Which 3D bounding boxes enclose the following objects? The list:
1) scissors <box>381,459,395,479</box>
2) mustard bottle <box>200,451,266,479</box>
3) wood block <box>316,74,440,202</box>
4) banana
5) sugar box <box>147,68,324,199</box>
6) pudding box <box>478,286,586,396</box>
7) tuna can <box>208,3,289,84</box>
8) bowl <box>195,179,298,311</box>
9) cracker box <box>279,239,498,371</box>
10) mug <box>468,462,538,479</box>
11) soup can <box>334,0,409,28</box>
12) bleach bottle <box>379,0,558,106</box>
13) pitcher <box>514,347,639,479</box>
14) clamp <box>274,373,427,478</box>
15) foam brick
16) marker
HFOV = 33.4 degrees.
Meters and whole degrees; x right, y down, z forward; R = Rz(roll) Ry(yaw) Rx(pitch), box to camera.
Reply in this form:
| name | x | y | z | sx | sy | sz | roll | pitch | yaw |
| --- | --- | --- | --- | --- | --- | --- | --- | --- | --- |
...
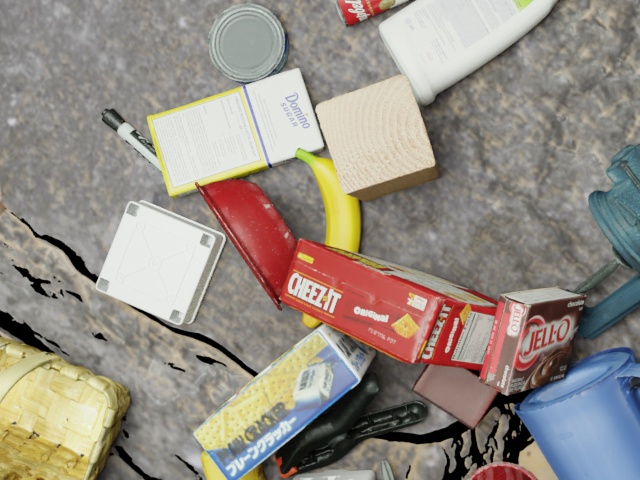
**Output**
| name | x | y | z | sx | sy | sz | roll | pitch | yaw |
| --- | --- | --- | --- | --- | --- | --- | --- | --- | --- |
| scissors | 0.110 | 0.336 | 1.130 | 0.096 | 0.016 | 0.202 | 1 | 89 | 7 |
| mustard bottle | -0.072 | 0.310 | 1.145 | 0.058 | 0.096 | 0.191 | -17 | 88 | 7 |
| wood block | 0.063 | -0.096 | 1.066 | 0.091 | 0.206 | 0.090 | -18 | 88 | 8 |
| banana | 0.011 | -0.003 | 1.155 | 0.069 | 0.037 | 0.198 | -3 | 98 | -3 |
| sugar box | -0.091 | -0.115 | 1.162 | 0.176 | 0.048 | 0.093 | -17 | 88 | -2 |
| pudding box | 0.204 | 0.094 | 1.019 | 0.039 | 0.113 | 0.090 | 23 | 108 | 36 |
| tuna can | -0.078 | -0.214 | 1.173 | 0.086 | 0.033 | 0.086 | 0 | 90 | 8 |
| bowl | -0.065 | -0.007 | 1.115 | 0.055 | 0.162 | 0.162 | -34 | 86 | -4 |
| cracker box | 0.089 | 0.069 | 1.036 | 0.164 | 0.213 | 0.072 | 22 | 95 | 36 |
| mug | 0.185 | 0.295 | 1.114 | 0.093 | 0.081 | 0.117 | 39 | 95 | 6 |
| soup can | 0.061 | -0.277 | 1.135 | 0.102 | 0.068 | 0.068 | -22 | 87 | 7 |
| bleach bottle | 0.192 | -0.246 | 1.120 | 0.251 | 0.068 | 0.102 | -30 | 86 | 5 |
| pitcher | 0.315 | 0.237 | 1.067 | 0.145 | 0.149 | 0.243 | -29 | 90 | 5 |
| clamp | 0.030 | 0.205 | 1.144 | 0.172 | 0.120 | 0.039 | -38 | 44 | 25 |
| foam brick | 0.144 | 0.156 | 1.134 | 0.078 | 0.053 | 0.051 | 32 | 95 | 5 |
| marker | -0.199 | -0.105 | 1.199 | 0.121 | 0.020 | 0.020 | 42 | 96 | 6 |
